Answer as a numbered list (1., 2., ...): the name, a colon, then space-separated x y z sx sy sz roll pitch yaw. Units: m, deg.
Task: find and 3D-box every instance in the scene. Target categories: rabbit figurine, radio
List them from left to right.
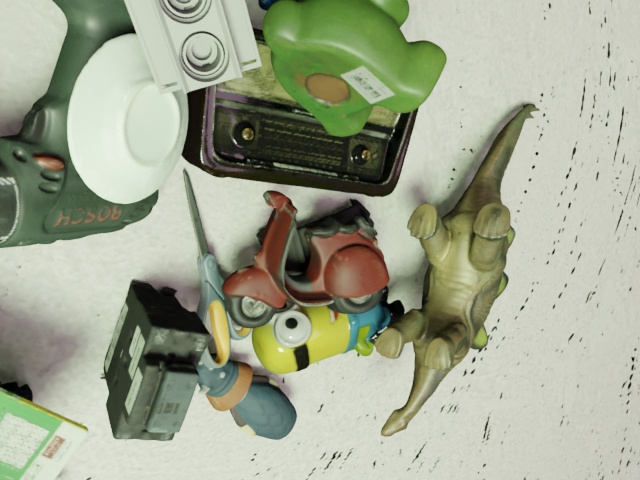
1. radio: -0.017 -0.119 0.529 0.229 0.073 0.131 5 104 -30
2. rabbit figurine: 0.019 -0.195 0.439 0.159 0.121 0.170 27 67 -24

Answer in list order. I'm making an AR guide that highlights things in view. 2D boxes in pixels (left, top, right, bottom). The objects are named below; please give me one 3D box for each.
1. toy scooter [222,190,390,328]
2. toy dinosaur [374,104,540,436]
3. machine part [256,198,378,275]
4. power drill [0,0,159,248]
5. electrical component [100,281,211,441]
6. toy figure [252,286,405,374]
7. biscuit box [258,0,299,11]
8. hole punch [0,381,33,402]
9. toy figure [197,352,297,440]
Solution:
1. toy scooter: -0.009 0.013 0.545 0.184 0.075 0.135 -6 109 -23
2. toy dinosaur: 0.178 0.018 0.651 0.471 0.105 0.198 -66 152 -5
3. machine part: -0.001 -0.002 0.607 0.139 0.039 0.084 -22 112 -20
4. power drill: -0.196 -0.095 0.383 0.232 0.086 0.207 8 89 -67
5. electrical component: -0.156 0.116 0.502 0.058 0.134 0.114 13 103 -33
6. toy figure: 0.010 0.102 0.627 0.180 0.082 0.089 -8 109 -31
7. biscuit box: 0.023 -0.286 0.499 0.203 0.059 0.062 -37 123 -13
8. hole punch: -0.306 0.155 0.444 0.142 0.116 0.092 -27 128 -19
9. toy figure: -0.090 0.175 0.609 0.058 0.064 0.154 -29 123 26
